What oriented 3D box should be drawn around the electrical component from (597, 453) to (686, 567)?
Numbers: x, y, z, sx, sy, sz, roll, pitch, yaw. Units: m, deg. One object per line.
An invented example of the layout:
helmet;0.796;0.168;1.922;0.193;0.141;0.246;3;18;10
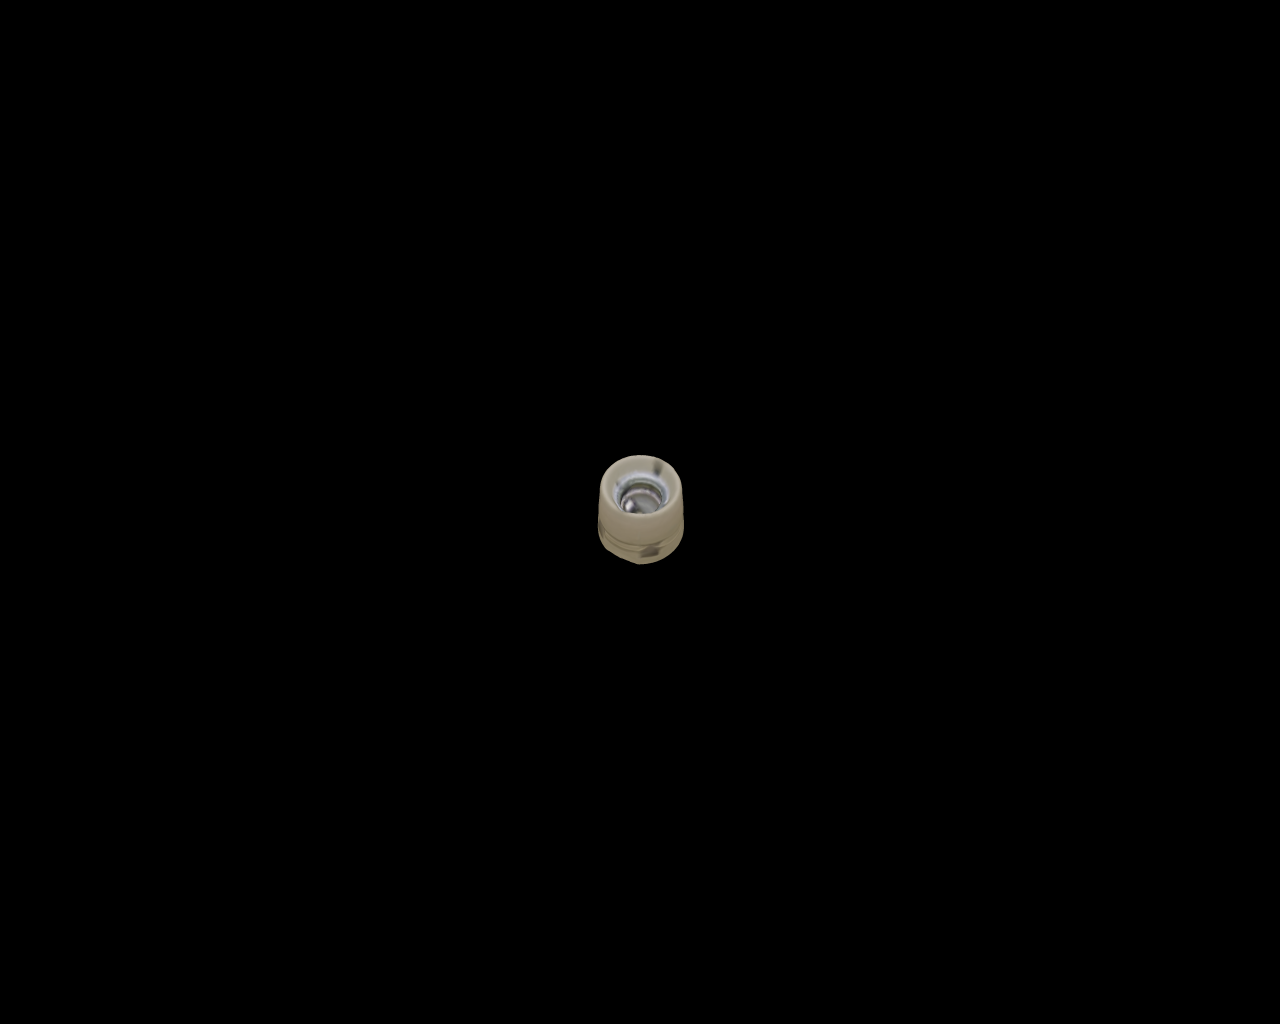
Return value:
electrical component;0.001;-0.003;0.650;0.055;0.055;0.047;0;-36;0
